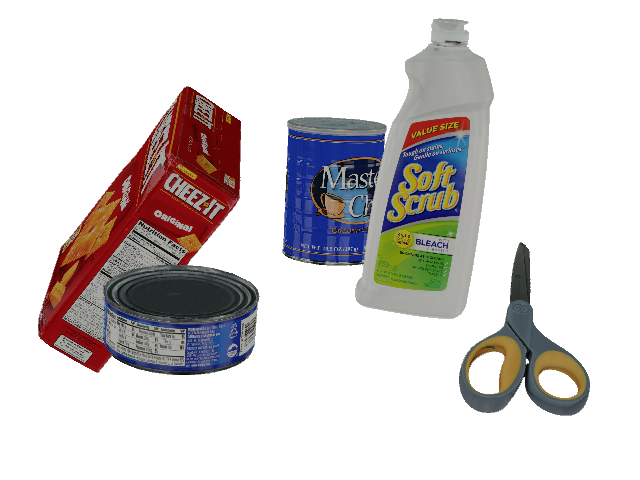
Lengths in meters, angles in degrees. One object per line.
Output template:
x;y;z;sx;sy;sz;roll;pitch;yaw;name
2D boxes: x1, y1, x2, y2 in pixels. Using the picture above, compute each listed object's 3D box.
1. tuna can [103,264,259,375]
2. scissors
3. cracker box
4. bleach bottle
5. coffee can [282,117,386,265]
-0.078;0.043;0.594;0.086;0.034;0.086;4;17;-2;tuna can
0.162;0.064;0.777;0.096;0.016;0.201;17;36;20;scissors
-0.159;-0.014;0.945;0.072;0.214;0.164;33;22;-20;cracker box
0.091;-0.063;0.916;0.103;0.251;0.068;8;18;13;bleach bottle
0.014;-0.054;1.117;0.103;0.140;0.103;3;12;-1;coffee can
